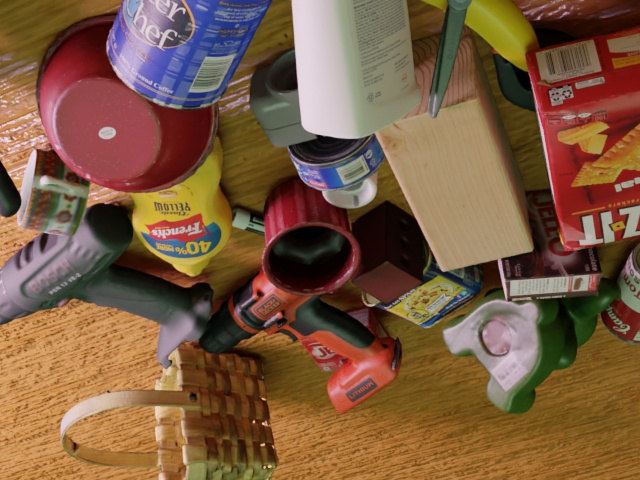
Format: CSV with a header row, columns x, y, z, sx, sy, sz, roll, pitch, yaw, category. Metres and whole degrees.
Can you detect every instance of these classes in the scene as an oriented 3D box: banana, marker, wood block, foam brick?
x,y,z,sx,sy,sz,roll,pitch,yaw,category
0.090,-0.188,0.827,0.197,0.037,0.070,16,136,-7,banana
-0.034,-0.006,1.083,0.121,0.020,0.020,18,138,-21,marker
0.118,-0.073,0.939,0.091,0.090,0.206,-13,139,17,wood block
0.066,0.013,1.058,0.053,0.078,0.051,31,134,-33,foam brick

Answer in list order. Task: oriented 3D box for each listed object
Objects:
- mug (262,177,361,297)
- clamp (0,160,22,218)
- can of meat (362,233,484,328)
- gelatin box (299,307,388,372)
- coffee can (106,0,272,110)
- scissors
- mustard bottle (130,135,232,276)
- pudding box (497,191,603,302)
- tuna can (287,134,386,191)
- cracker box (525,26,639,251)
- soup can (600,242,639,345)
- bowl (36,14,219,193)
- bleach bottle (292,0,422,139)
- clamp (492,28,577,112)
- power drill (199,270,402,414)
x,y,z,sx,sy,sz,roll,pitch,yaw,category
-0.007,0.001,1.028,0.093,0.081,0.117,-23,129,12,mug
-0.320,-0.114,0.913,0.164,0.036,0.210,25,132,-3,clamp
0.108,0.043,1.114,0.083,0.057,0.102,26,136,-31,can of meat
0.029,0.116,1.227,0.089,0.030,0.073,-14,139,17,gelatin box
-0.091,-0.181,0.794,0.102,0.103,0.140,16,139,-19,coffee can
0.089,-0.195,0.787,0.096,0.016,0.202,24,114,-8,scissors
-0.134,-0.029,1.024,0.096,0.058,0.192,0,142,3,mustard bottle
0.213,0.004,1.017,0.090,0.113,0.039,-5,140,5,pudding box
0.015,-0.085,0.928,0.086,0.086,0.033,-12,139,15,tuna can
0.266,-0.082,0.877,0.164,0.072,0.213,-11,146,12,cracker box
0.342,0.054,1.115,0.068,0.068,0.102,4,141,-5,soup can
-0.168,-0.101,0.886,0.162,0.055,0.162,4,119,8,bowl
0.020,-0.204,0.749,0.068,0.102,0.251,12,122,32,bleach bottle
0.218,-0.133,0.904,0.120,0.039,0.171,-33,130,30,clamp
-0.018,0.110,1.165,0.187,0.057,0.185,39,126,-20,power drill
